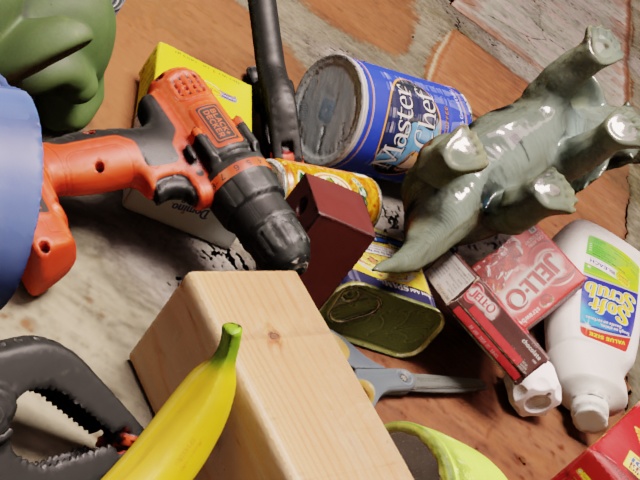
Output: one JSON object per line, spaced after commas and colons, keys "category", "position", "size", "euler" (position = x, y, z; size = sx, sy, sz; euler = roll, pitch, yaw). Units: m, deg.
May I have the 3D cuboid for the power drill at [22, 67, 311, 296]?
{"category": "power drill", "position": [-0.117, -0.027, 0.712], "size": [0.187, 0.057, 0.184], "euler": [-19, 60, -33]}

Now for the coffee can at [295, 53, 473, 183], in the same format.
{"category": "coffee can", "position": [0.058, -0.107, 0.988], "size": [0.140, 0.103, 0.103], "euler": [9, 43, -39]}

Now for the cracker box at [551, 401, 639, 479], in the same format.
{"category": "cracker box", "position": [0.287, 0.212, 0.847], "size": [0.164, 0.072, 0.213], "euler": [50, 33, 17]}

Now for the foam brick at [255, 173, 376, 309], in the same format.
{"category": "foam brick", "position": [-0.005, 0.001, 0.773], "size": [0.051, 0.078, 0.053], "euler": [23, 28, -27]}

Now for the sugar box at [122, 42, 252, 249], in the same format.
{"category": "sugar box", "position": [-0.102, -0.079, 0.851], "size": [0.093, 0.048, 0.176], "euler": [23, 34, -23]}

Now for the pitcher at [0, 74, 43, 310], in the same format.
{"category": "pitcher", "position": [-0.277, -0.024, 0.551], "size": [0.242, 0.145, 0.149], "euler": [7, 32, -34]}

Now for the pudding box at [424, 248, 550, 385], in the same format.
{"category": "pudding box", "position": [0.131, 0.059, 0.860], "size": [0.090, 0.039, 0.113], "euler": [49, 3, -12]}

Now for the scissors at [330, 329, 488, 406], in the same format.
{"category": "scissors", "position": [0.045, 0.093, 0.808], "size": [0.201, 0.016, 0.096], "euler": [-7, 53, -49]}

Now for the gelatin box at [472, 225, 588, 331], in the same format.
{"category": "gelatin box", "position": [0.180, 0.037, 0.950], "size": [0.073, 0.089, 0.030], "euler": [50, -10, 17]}

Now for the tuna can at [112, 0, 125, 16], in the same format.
{"category": "tuna can", "position": [-0.213, -0.213, 0.918], "size": [0.086, 0.034, 0.086], "euler": [26, 35, -20]}

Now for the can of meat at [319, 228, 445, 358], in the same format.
{"category": "can of meat", "position": [0.039, 0.035, 0.837], "size": [0.102, 0.058, 0.084], "euler": [20, 35, -27]}

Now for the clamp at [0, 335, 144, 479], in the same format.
{"category": "clamp", "position": [-0.179, 0.097, 0.534], "size": [0.209, 0.036, 0.164], "euler": [30, 62, -40]}

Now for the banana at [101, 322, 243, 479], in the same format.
{"category": "banana", "position": [-0.103, 0.128, 0.557], "size": [0.037, 0.069, 0.197], "euler": [20, 56, 32]}

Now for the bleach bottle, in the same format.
{"category": "bleach bottle", "position": [0.255, 0.085, 0.984], "size": [0.102, 0.068, 0.250], "euler": [32, 35, -9]}

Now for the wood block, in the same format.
{"category": "wood block", "position": [-0.022, 0.125, 0.636], "size": [0.090, 0.090, 0.206], "euler": [1, 48, -42]}

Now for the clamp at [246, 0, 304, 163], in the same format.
{"category": "clamp", "position": [-0.041, -0.136, 0.929], "size": [0.039, 0.120, 0.171], "euler": [-13, 51, -6]}
